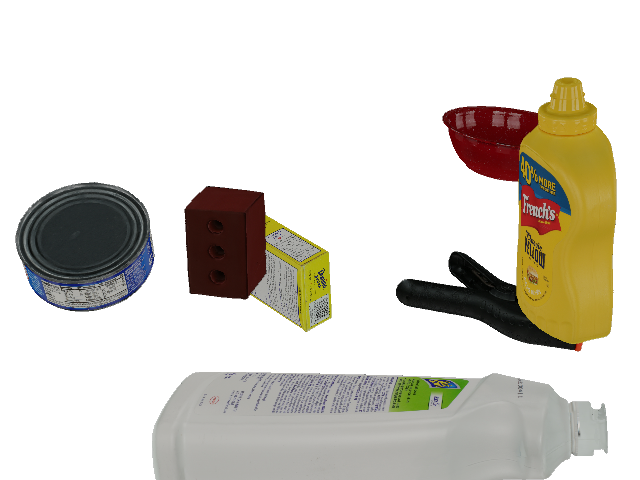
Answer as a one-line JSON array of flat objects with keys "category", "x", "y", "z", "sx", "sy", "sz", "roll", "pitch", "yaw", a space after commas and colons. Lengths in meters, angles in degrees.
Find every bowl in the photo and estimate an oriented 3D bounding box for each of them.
[{"category": "bowl", "x": 0.220, "y": -0.110, "z": 1.254, "sx": 0.162, "sy": 0.055, "sz": 0.162, "roll": 5, "pitch": 23, "yaw": -2}]

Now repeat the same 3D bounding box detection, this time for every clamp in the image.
[{"category": "clamp", "x": 0.168, "y": 0.055, "z": 0.995, "sx": 0.172, "sy": 0.039, "sz": 0.120, "roll": 20, "pitch": 31, "yaw": 19}]

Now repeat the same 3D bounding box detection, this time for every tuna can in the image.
[{"category": "tuna can", "x": -0.152, "y": 0.004, "z": 0.695, "sx": 0.086, "sy": 0.086, "sz": 0.034, "roll": 0, "pitch": -41, "yaw": 1}]

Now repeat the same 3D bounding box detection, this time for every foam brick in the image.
[{"category": "foam brick", "x": -0.077, "y": 0.001, "z": 0.881, "sx": 0.053, "sy": 0.078, "sz": 0.051, "roll": 5, "pitch": 23, "yaw": 15}]

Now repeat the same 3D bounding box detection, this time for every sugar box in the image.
[{"category": "sugar box", "x": -0.061, "y": 0.022, "z": 1.198, "sx": 0.048, "sy": 0.093, "sz": 0.176, "roll": -26, "pitch": 41, "yaw": -31}]

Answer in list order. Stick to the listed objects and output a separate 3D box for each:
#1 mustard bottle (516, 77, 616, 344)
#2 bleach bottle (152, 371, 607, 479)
[{"category": "mustard bottle", "x": 0.180, "y": -0.026, "z": 0.786, "sx": 0.058, "sy": 0.192, "sz": 0.096, "roll": -11, "pitch": 28, "yaw": -12}, {"category": "bleach bottle", "x": 0.037, "y": 0.115, "z": 0.620, "sx": 0.251, "sy": 0.068, "sz": 0.102, "roll": -3, "pitch": 16, "yaw": 10}]
